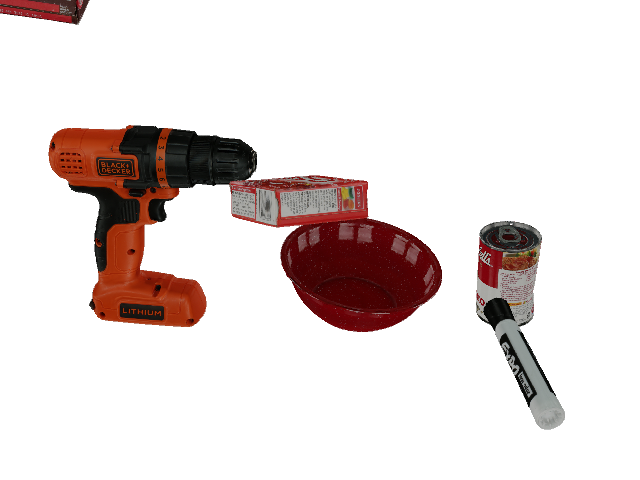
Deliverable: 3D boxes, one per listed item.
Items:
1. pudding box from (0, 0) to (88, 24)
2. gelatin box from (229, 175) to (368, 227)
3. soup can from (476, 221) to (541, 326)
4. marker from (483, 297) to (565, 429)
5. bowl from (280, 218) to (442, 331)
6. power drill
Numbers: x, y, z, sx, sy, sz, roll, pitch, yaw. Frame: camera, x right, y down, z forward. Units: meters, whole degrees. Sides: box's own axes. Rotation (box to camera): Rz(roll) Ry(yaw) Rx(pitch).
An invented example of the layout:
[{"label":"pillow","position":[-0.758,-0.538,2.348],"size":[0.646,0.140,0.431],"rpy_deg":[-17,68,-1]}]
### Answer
[{"label":"pudding box","position":[-0.235,-0.225,0.889],"size":[0.090,0.039,0.113],"rpy_deg":[8,36,-5]},{"label":"gelatin box","position":[-0.017,-0.031,0.780],"size":[0.073,0.030,0.089],"rpy_deg":[-6,9,-25]},{"label":"soup can","position":[0.210,0.038,1.199],"size":[0.068,0.102,0.068],"rpy_deg":[-1,29,0]},{"label":"marker","position":[0.133,0.078,0.712],"size":[0.020,0.020,0.121],"rpy_deg":[0,33,-11]},{"label":"bowl","position":[0.037,0.042,1.067],"size":[0.162,0.055,0.162],"rpy_deg":[6,35,-4]},{"label":"power drill","position":[-0.146,-0.014,0.966],"size":[0.184,0.188,0.057],"rpy_deg":[5,28,9]}]
